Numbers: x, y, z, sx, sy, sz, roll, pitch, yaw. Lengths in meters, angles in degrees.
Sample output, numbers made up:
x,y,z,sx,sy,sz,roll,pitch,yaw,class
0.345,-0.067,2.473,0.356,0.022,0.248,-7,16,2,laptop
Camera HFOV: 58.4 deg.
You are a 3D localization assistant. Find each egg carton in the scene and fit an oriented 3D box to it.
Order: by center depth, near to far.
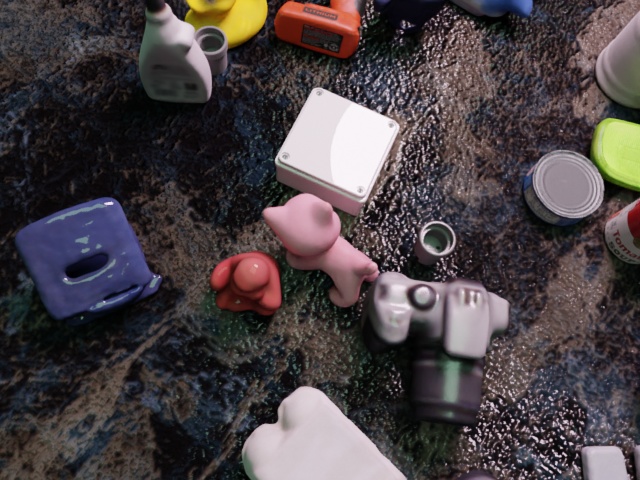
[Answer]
x,y,z,sx,sy,sz,roll,pitch,yaw,class
0.003,0.221,0.539,0.150,0.069,0.107,43,73,9,egg carton

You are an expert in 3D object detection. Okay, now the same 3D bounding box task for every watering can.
x,y,z,sx,sy,sz,roll,pitch,yaw,class
0.420,-0.238,0.663,0.101,0.194,0.173,-19,75,-11,watering can

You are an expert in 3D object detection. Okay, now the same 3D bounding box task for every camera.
x,y,z,sx,sy,sz,roll,pitch,yaw,class
0.114,0.109,0.569,0.143,0.101,0.137,9,71,-2,camera

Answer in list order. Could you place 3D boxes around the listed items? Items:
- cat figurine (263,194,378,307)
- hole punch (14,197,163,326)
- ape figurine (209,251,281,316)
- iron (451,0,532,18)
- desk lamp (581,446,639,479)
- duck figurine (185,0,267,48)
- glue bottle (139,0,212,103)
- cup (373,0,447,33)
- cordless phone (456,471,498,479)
x,y,z,sx,sy,sz,roll,pitch,yaw,class
0.005,0.002,0.585,0.127,0.118,0.067,36,72,7,cat figurine
-0.227,0.023,0.570,0.109,0.091,0.101,-24,76,-12,hole punch
-0.070,0.041,0.579,0.077,0.092,0.076,43,73,9,ape figurine
0.186,-0.401,0.721,0.258,0.141,0.119,33,72,6,iron
0.323,0.281,0.474,0.118,0.213,0.203,0,72,-5,desk lamp
-0.114,-0.285,0.684,0.105,0.086,0.077,-21,75,-12,duck figurine
-0.161,-0.206,0.608,0.078,0.173,0.037,4,71,-4,glue bottle
0.106,-0.295,0.704,0.118,0.095,0.091,-39,79,-16,cup
0.171,0.270,0.478,0.147,0.185,0.094,43,73,9,cordless phone
